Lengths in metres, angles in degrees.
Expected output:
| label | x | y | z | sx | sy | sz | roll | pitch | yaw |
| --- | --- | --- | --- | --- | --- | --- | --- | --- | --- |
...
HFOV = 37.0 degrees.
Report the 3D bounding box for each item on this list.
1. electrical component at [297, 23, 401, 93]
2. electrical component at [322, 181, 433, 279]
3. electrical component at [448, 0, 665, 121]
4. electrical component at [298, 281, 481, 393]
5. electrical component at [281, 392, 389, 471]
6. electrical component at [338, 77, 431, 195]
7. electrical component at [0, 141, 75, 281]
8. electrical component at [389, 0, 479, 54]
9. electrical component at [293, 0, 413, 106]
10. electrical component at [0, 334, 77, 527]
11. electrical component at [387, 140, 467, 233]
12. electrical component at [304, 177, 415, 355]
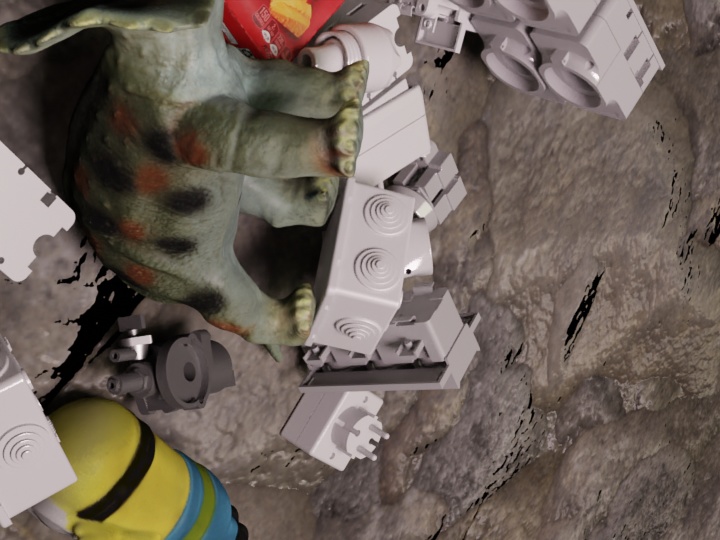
| label | x | y | z | sx | sy | sz | roll | pitch | yaw |
| --- | --- | --- | --- | --- | --- | --- | --- | --- | --- |
| electrical component | -0.009 | -0.128 | 0.657 | 0.062 | 0.043 | 0.043 | -14 | 118 | -41 |
| electrical component | 0.010 | -0.030 | 0.793 | 0.077 | 0.043 | 0.079 | -8 | 91 | -1 |
| electrical component | 0.123 | -0.183 | 0.740 | 0.060 | 0.105 | 0.186 | -56 | 137 | -9 |
| electrical component | 0.016 | 0.050 | 0.787 | 0.078 | 0.121 | 0.063 | -55 | 129 | -44 |
| electrical component | -0.009 | 0.123 | 0.838 | 0.047 | 0.077 | 0.065 | 38 | 80 | -47 |
| electrical component | -0.007 | -0.096 | 0.748 | 0.096 | 0.062 | 0.061 | -35 | 130 | -30 |
| electrical component | -0.207 | -0.044 | 0.572 | 0.050 | 0.056 | 0.089 | -52 | 137 | -14 |
| electrical component | 0.058 | -0.203 | 0.778 | 0.064 | 0.042 | 0.081 | 2 | 107 | -45 |
| electrical component | -0.019 | -0.140 | 0.719 | 0.089 | 0.056 | 0.050 | -42 | 133 | -24 |
| electrical component | -0.205 | 0.079 | 0.602 | 0.048 | 0.100 | 0.099 | -28 | 128 | -18 |
| electrical component | 0.048 | -0.059 | 0.835 | 0.055 | 0.048 | 0.066 | -52 | 137 | -25 |
| electrical component | 0.000 | 0.000 | 0.713 | 0.099 | 0.048 | 0.099 | 116 | -14 | -61 |
